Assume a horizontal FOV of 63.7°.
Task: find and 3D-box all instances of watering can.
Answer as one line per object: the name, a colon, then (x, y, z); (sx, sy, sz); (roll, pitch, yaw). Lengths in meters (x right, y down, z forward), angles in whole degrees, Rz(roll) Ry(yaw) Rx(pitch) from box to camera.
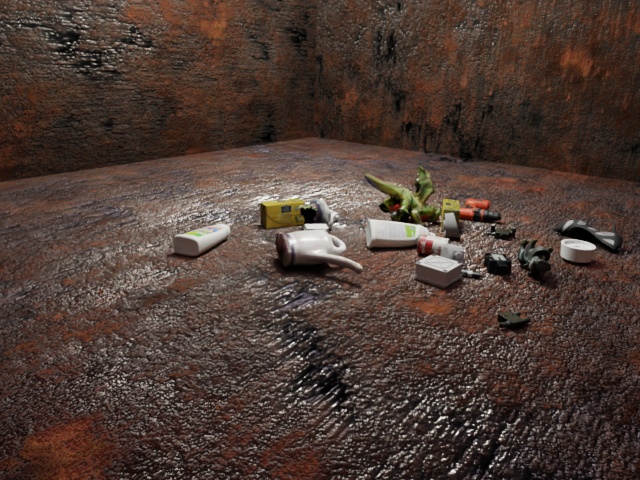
watering can: (-0.016, 0.036, 1.628); (0.225, 0.102, 0.352); (-5, 20, -18)

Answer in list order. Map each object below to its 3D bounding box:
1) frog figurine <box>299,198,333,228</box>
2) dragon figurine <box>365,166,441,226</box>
frog figurine: (0.006, -0.102, 2.030); (0.160, 0.120, 0.139); (-7, 51, -52)
dragon figurine: (0.359, -0.192, 2.061); (0.122, 0.405, 0.246); (0, 48, 54)
